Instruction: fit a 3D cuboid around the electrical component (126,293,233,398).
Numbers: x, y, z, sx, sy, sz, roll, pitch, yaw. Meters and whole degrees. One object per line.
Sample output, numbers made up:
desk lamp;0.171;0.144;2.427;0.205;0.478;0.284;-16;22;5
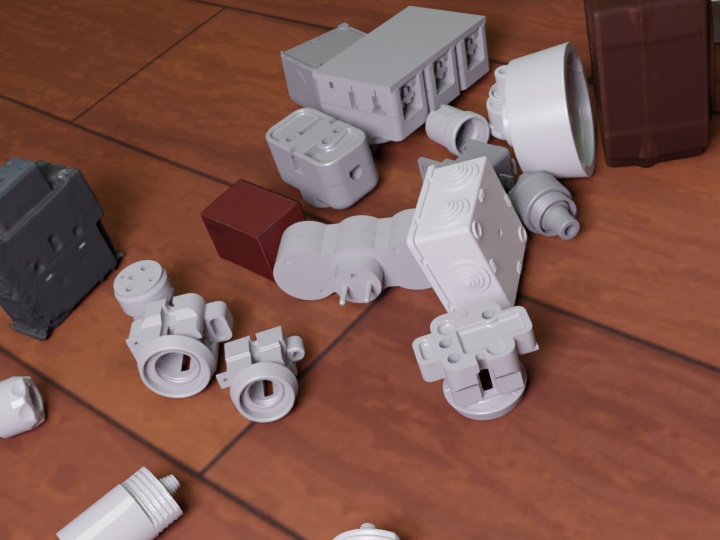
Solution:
electrical component;-0.137;0.059;0.813;0.078;0.058;0.057;-13;38;8

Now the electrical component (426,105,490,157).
electrical component;0.084;-0.123;0.942;0.040;0.040;0.046;-34;36;-16

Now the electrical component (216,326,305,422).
electrical component;-0.070;0.077;0.776;0.066;0.048;0.055;-18;33;2

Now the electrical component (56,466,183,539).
electrical component;-0.154;0.165;0.711;0.081;0.043;0.043;-38;43;-21

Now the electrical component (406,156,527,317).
electrical component;0.082;-0.023;0.786;0.048;0.099;0.099;-12;39;28

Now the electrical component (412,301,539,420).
electrical component;0.080;0.063;0.721;0.078;0.057;0.058;-18;40;2

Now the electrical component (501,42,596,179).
electrical component;0.149;-0.124;0.869;0.060;0.108;0.108;-8;41;23

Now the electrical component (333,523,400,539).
electrical component;0.000;0.185;0.627;0.043;0.043;0.081;-6;42;16

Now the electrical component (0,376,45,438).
electrical component;-0.277;0.109;0.824;0.062;0.043;0.043;-20;40;1

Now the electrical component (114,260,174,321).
electrical component;-0.168;0.026;0.863;0.045;0.055;0.045;-11;41;10

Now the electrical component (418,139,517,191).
electrical component;0.091;-0.073;0.882;0.081;0.042;0.064;21;51;37

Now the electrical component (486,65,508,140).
electrical component;0.131;-0.147;0.932;0.048;0.062;0.048;-11;41;10

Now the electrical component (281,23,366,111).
electrical component;-0.019;-0.195;1.052;0.096;0.061;0.062;-30;40;-24

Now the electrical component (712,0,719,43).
electrical component;0.327;-0.247;0.975;0.080;0.051;0.080;-11;41;10

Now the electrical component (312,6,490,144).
electrical component;0.042;-0.179;0.988;0.089;0.061;0.150;18;44;35

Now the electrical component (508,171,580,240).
electrical component;0.145;-0.046;0.828;0.043;0.043;0.062;-27;41;-9

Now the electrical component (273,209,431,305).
electrical component;0.000;0.000;0.827;0.138;0.052;0.073;-6;42;14

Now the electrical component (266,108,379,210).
electrical component;-0.032;-0.095;0.940;0.054;0.059;0.095;-39;44;-21
